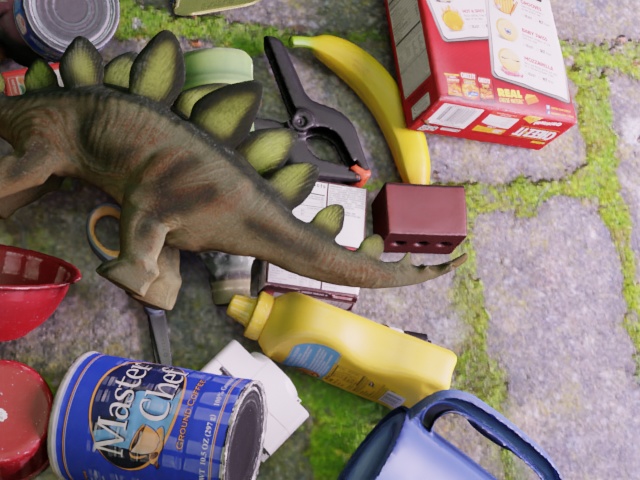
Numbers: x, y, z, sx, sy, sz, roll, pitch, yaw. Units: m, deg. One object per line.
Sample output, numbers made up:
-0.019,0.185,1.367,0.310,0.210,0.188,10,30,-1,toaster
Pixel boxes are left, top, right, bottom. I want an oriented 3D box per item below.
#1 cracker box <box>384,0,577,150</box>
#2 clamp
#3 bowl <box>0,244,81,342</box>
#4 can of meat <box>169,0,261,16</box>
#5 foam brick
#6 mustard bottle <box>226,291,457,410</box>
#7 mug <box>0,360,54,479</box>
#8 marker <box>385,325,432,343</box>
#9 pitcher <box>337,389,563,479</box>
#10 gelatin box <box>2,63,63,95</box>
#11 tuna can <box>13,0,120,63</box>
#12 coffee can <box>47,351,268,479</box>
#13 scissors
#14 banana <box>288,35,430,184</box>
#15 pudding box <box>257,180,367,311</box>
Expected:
0.150,-0.203,1.050,0.164,0.072,0.214,5,65,-28,cracker box
-0.032,-0.102,1.001,0.120,0.039,0.171,-42,80,-13,clamp
-0.274,0.042,0.842,0.162,0.162,0.055,9,99,-10,bowl
-0.107,-0.271,1.039,0.102,0.057,0.084,-14,75,-18,can of meat
0.092,-0.019,0.990,0.078,0.053,0.051,1,69,-12,foam brick
0.012,0.090,0.903,0.191,0.096,0.058,22,66,-4,mustard bottle
-0.250,0.130,0.831,0.093,0.082,0.117,-11,72,-17,mug
0.042,0.081,0.956,0.121,0.020,0.020,14,66,-8,marker
0.129,0.242,0.850,0.243,0.149,0.144,34,53,-2,pitcher
-0.237,-0.121,0.929,0.073,0.089,0.030,-13,76,-18,gelatin box
-0.215,-0.196,0.910,0.086,0.034,0.086,2,86,-28,tuna can
-0.122,0.147,0.820,0.140,0.103,0.102,8,65,14,coffee can
-0.162,0.047,0.922,0.096,0.016,0.201,8,67,-9,scissors
0.052,-0.131,1.032,0.069,0.037,0.198,-38,83,-24,banana
-0.006,0.001,0.966,0.090,0.039,0.113,9,65,-10,pudding box
